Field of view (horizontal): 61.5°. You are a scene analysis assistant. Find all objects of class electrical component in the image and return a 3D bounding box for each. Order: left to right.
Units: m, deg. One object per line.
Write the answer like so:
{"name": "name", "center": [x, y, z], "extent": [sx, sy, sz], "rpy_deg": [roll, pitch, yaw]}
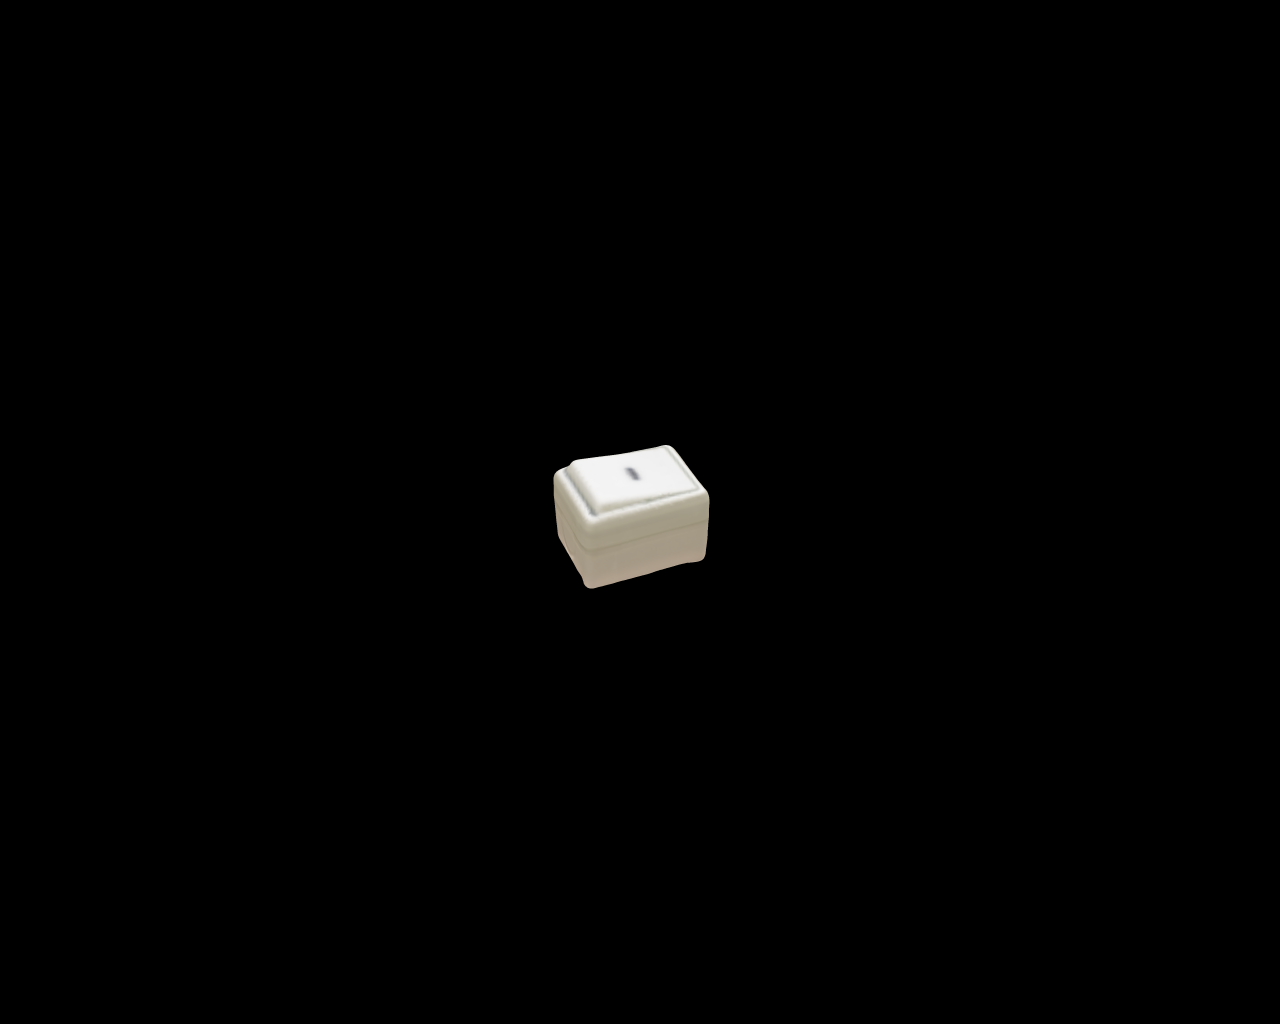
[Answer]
{"name": "electrical component", "center": [0.001, -0.003, 0.650], "extent": [0.096, 0.061, 0.062], "rpy_deg": [-14, 40, -17]}
